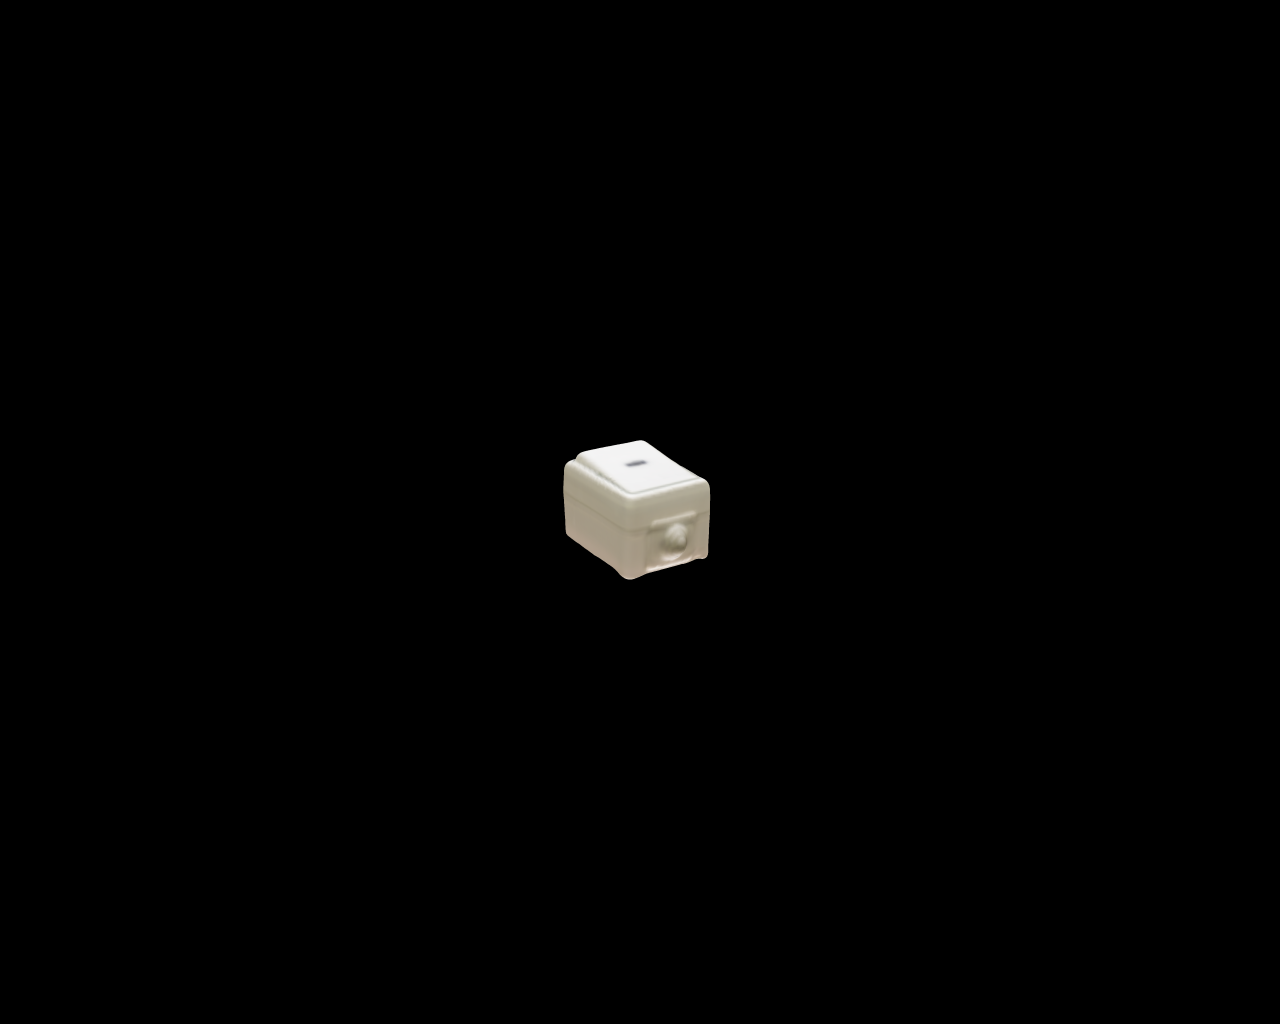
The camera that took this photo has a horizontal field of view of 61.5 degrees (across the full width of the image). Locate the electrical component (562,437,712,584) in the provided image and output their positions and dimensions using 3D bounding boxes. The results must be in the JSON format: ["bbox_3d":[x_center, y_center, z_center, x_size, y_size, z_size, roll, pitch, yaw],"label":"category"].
[{"bbox_3d":[0.001,-0.003,0.650,0.062,0.061,0.096,-13,26,-29],"label":"electrical component"}]
